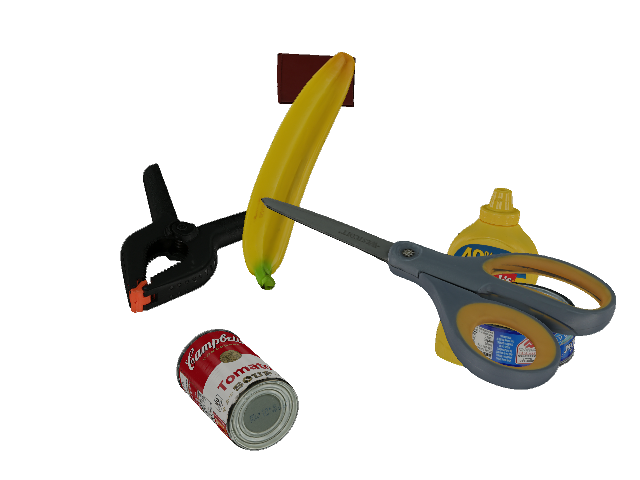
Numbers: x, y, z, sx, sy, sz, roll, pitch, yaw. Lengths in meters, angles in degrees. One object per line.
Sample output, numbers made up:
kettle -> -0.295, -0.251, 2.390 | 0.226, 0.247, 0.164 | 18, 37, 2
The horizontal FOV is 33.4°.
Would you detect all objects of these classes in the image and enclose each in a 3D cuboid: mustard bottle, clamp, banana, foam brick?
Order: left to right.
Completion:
clamp -> -0.146, -0.005, 1.066 | 0.165, 0.036, 0.209 | 20, 40, 17
banana -> -0.020, -0.050, 0.818 | 0.037, 0.197, 0.070 | 27, -18, -33
foam brick -> -0.005, -0.165, 1.101 | 0.078, 0.051, 0.053 | 2, 11, -5
mustard bottle -> 0.179, 0.039, 1.119 | 0.096, 0.192, 0.058 | 12, 17, 21

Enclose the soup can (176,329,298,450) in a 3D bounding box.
soup can -> -0.072, 0.127, 0.912 | 0.068, 0.068, 0.102 | 0, 19, -33

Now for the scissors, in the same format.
scissors -> 0.046, 0.024, 0.548 | 0.202, 0.016, 0.096 | 11, 42, 16

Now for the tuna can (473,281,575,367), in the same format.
tuna can -> 0.143, 0.061, 0.777 | 0.086, 0.034, 0.086 | 1, 21, -1
